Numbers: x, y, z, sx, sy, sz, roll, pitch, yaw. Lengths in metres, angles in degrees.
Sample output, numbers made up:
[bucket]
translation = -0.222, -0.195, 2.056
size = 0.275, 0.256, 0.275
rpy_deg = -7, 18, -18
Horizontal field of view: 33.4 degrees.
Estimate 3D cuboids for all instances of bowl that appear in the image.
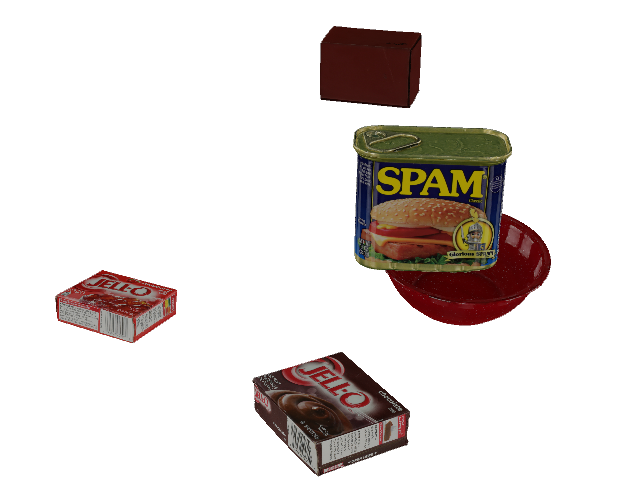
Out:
[bowl]
translation = 0.130, 0.030, 0.998
size = 0.162, 0.055, 0.162
rpy_deg = 1, 35, -1

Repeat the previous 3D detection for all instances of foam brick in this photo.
[foam brick]
translation = 0.042, -0.145, 0.891
size = 0.078, 0.051, 0.053
rpy_deg = 8, 27, 13

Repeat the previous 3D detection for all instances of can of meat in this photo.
[can of meat]
translation = 0.071, -0.027, 0.709
size = 0.102, 0.084, 0.057
rpy_deg = 2, 25, 3

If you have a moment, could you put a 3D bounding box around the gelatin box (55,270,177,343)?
[gelatin box]
translation = -0.191, 0.060, 1.002
size = 0.089, 0.030, 0.073
rpy_deg = 14, 23, 22

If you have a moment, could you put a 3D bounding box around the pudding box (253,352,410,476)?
[pudding box]
translation = 0.008, 0.142, 0.891
size = 0.089, 0.039, 0.114
rpy_deg = -15, 30, -26
